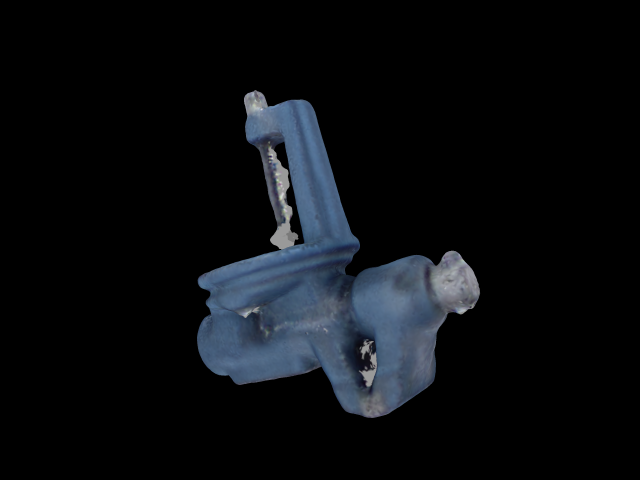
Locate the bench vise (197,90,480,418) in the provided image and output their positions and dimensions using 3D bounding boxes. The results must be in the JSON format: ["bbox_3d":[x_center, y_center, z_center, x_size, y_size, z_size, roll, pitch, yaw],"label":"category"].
[{"bbox_3d":[0.007,0.001,0.412,0.207,0.220,0.122,1,3,13],"label":"bench vise"}]
